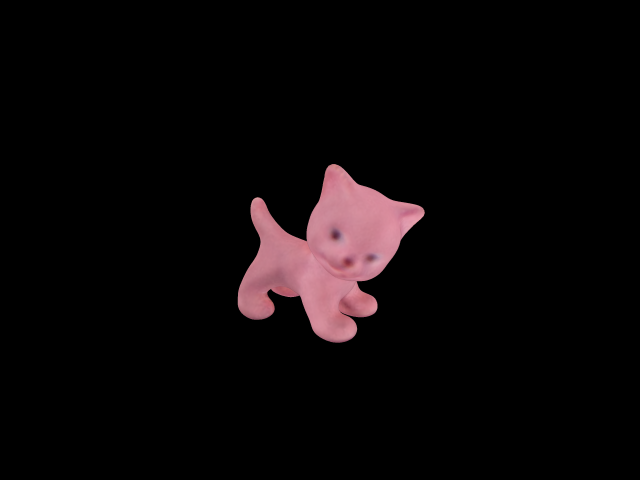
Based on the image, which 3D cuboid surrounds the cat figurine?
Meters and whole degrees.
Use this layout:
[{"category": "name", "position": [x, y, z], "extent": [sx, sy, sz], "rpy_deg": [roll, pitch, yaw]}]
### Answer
[{"category": "cat figurine", "position": [0.004, 0.001, 0.400], "extent": [0.127, 0.118, 0.067], "rpy_deg": [10, 23, 26]}]
